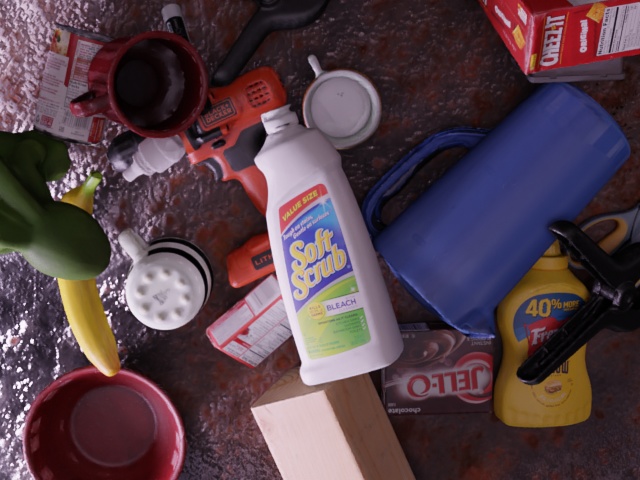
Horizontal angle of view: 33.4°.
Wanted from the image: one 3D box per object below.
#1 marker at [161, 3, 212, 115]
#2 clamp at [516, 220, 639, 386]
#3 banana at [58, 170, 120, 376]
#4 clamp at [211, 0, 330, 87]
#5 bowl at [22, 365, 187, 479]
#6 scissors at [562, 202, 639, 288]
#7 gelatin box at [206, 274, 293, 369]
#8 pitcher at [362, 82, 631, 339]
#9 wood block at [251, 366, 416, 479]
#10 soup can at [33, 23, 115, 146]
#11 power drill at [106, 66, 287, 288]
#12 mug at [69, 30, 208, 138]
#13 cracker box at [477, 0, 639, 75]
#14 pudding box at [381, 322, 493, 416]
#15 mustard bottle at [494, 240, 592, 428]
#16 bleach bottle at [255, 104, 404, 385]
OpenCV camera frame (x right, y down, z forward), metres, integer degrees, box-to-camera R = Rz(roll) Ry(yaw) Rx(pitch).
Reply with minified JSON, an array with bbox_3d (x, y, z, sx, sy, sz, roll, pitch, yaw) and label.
[{"bbox_3d":[-0.125,-0.169,1.001,0.020,0.020,0.121,-20,67,2],"label":"marker"},{"bbox_3d":[0.277,0.041,1.016,0.209,0.036,0.165,-15,122,-29],"label":"clamp"},{"bbox_3d":[-0.230,0.035,1.038,0.037,0.070,0.198,-7,89,-37],"label":"banana"},{"bbox_3d":[-0.060,-0.233,1.005,0.171,0.039,0.120,-34,90,-11],"label":"clamp"},{"bbox_3d":[-0.212,0.196,1.074,0.162,0.055,0.162,0,100,-1],"label":"bowl"},{"bbox_3d":[0.340,-0.019,1.071,0.202,0.016,0.096,-31,101,4],"label":"scissors"},{"bbox_3d":[-0.058,0.081,1.051,0.089,0.073,0.030,-41,58,6],"label":"gelatin box"},{"bbox_3d":[0.166,-0.040,1.015,0.243,0.145,0.149,-46,110,2],"label":"pitcher"},{"bbox_3d":[0.027,0.228,1.055,0.091,0.090,0.206,-18,101,31],"label":"wood block"},{"bbox_3d":[-0.227,-0.146,1.009,0.068,0.068,0.102,15,100,-4],"label":"soup can"},{"bbox_3d":[-0.092,-0.052,1.034,0.184,0.057,0.187,-24,100,6],"label":"power drill"},{"bbox_3d":[-0.168,-0.135,0.951,0.117,0.082,0.093,-29,113,-22],"label":"mug"},{"bbox_3d":[0.254,-0.232,0.943,0.213,0.164,0.072,-12,135,-7],"label":"cracker box"},{"bbox_3d":[0.118,0.129,1.079,0.113,0.039,0.090,-1,101,-1],"label":"pudding box"},{"bbox_3d":[0.224,0.088,1.065,0.096,0.058,0.192,-2,99,-9],"label":"mustard bottle"},{"bbox_3d":[-0.006,0.001,0.981,0.103,0.068,0.251,-16,99,19],"label":"bleach bottle"}]
